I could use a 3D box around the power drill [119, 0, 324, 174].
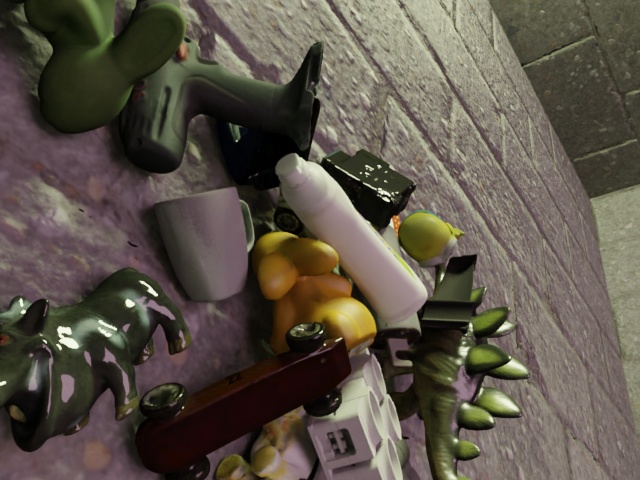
[{"bbox_3d":[-0.101,-0.174,0.550,0.207,0.086,0.232,9,69,-7],"label":"power drill"}]

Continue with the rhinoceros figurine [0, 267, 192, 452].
[{"bbox_3d":[-0.182,0.084,0.397,0.190,0.073,0.112,-41,109,-55],"label":"rhinoceros figurine"}]

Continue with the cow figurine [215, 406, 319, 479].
[{"bbox_3d":[-0.046,0.236,0.522,0.098,0.068,0.167,58,35,-26],"label":"cow figurine"}]

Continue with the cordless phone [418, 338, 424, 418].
[{"bbox_3d":[0.215,0.219,0.906,0.146,0.089,0.184,35,59,-43],"label":"cordless phone"}]

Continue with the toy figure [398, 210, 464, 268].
[{"bbox_3d":[0.162,-0.007,0.851,0.089,0.082,0.180,26,13,-1],"label":"toy figure"}]

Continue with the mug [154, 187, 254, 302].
[{"bbox_3d":[-0.108,0.004,0.545,0.109,0.081,0.107,-19,101,-61],"label":"mug"}]

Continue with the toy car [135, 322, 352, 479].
[{"bbox_3d":[-0.064,0.141,0.483,0.202,0.053,0.089,-23,108,-23],"label":"toy car"}]

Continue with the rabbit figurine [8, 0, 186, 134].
[{"bbox_3d":[-0.201,-0.180,0.462,0.159,0.121,0.170,-9,109,-18],"label":"rabbit figurine"}]

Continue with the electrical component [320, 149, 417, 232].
[{"bbox_3d":[0.063,-0.081,0.790,0.134,0.058,0.115,32,30,11],"label":"electrical component"}]

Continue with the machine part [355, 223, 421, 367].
[{"bbox_3d":[0.087,0.064,0.762,0.079,0.079,0.243,30,42,-44],"label":"machine part"}]

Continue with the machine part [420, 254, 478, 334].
[{"bbox_3d":[0.189,0.075,0.760,0.039,0.084,0.139,59,43,-28],"label":"machine part"}]

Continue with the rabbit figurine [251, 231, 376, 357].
[{"bbox_3d":[-0.026,0.060,0.590,0.173,0.122,0.162,58,-7,23],"label":"rabbit figurine"}]

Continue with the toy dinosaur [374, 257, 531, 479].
[{"bbox_3d":[0.176,0.178,0.741,0.105,0.199,0.471,50,37,-32],"label":"toy dinosaur"}]

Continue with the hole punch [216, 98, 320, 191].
[{"bbox_3d":[-0.069,-0.127,0.663,0.142,0.092,0.115,-29,135,-60],"label":"hole punch"}]

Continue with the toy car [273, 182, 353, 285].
[{"bbox_3d":[-0.001,-0.002,0.683,0.073,0.056,0.201,-68,144,-45],"label":"toy car"}]
